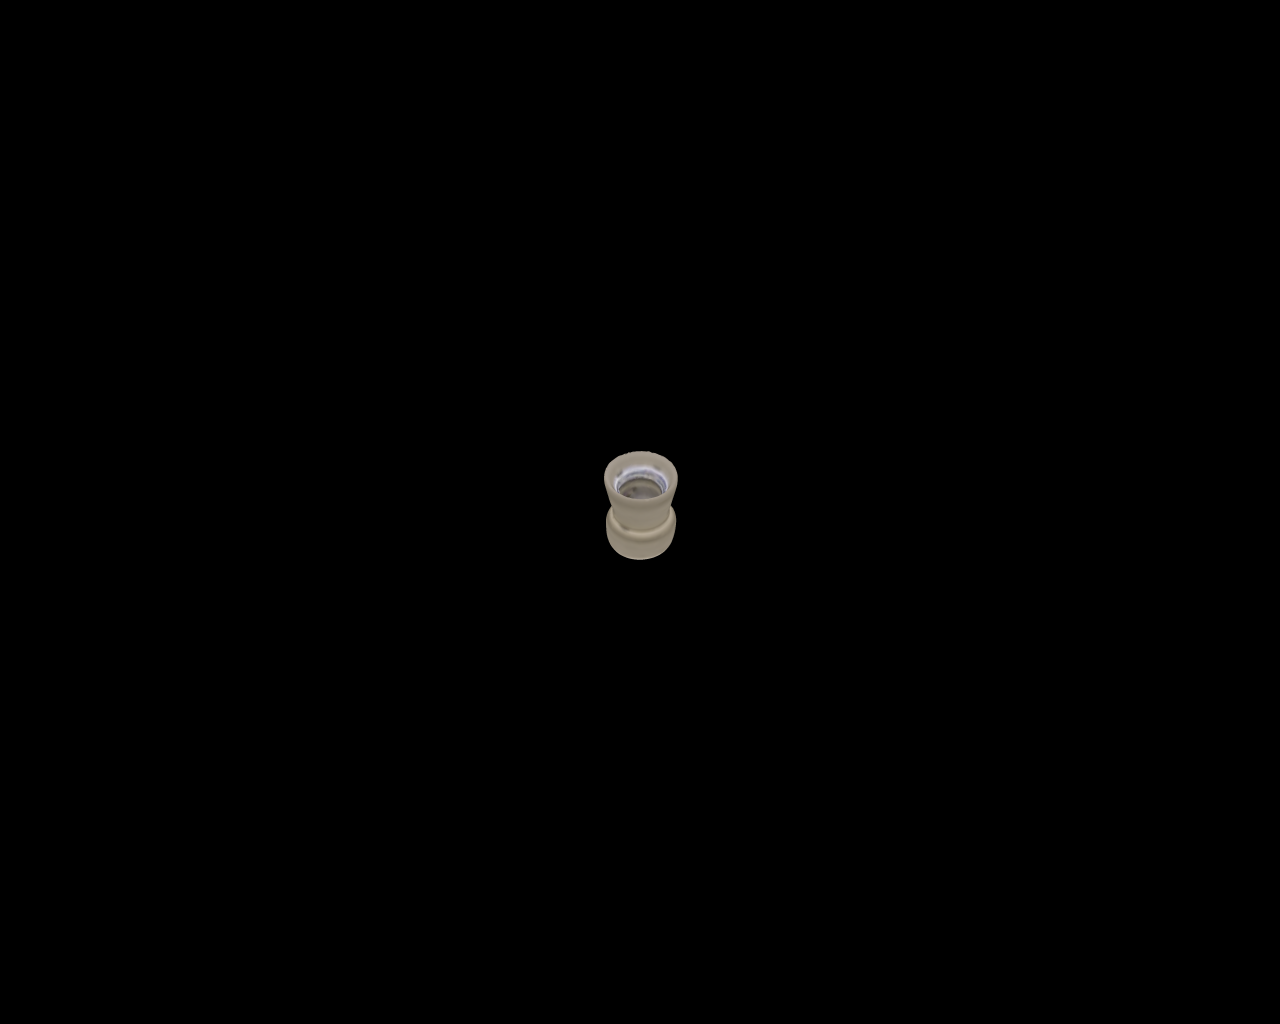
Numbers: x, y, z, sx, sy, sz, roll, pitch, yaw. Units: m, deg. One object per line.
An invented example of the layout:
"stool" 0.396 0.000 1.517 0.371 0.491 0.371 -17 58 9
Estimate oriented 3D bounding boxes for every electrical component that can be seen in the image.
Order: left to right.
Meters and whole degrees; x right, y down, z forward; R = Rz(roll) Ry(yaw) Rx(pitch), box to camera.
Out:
"electrical component" 0.001 -0.003 0.650 0.045 0.055 0.045 0 45 0
